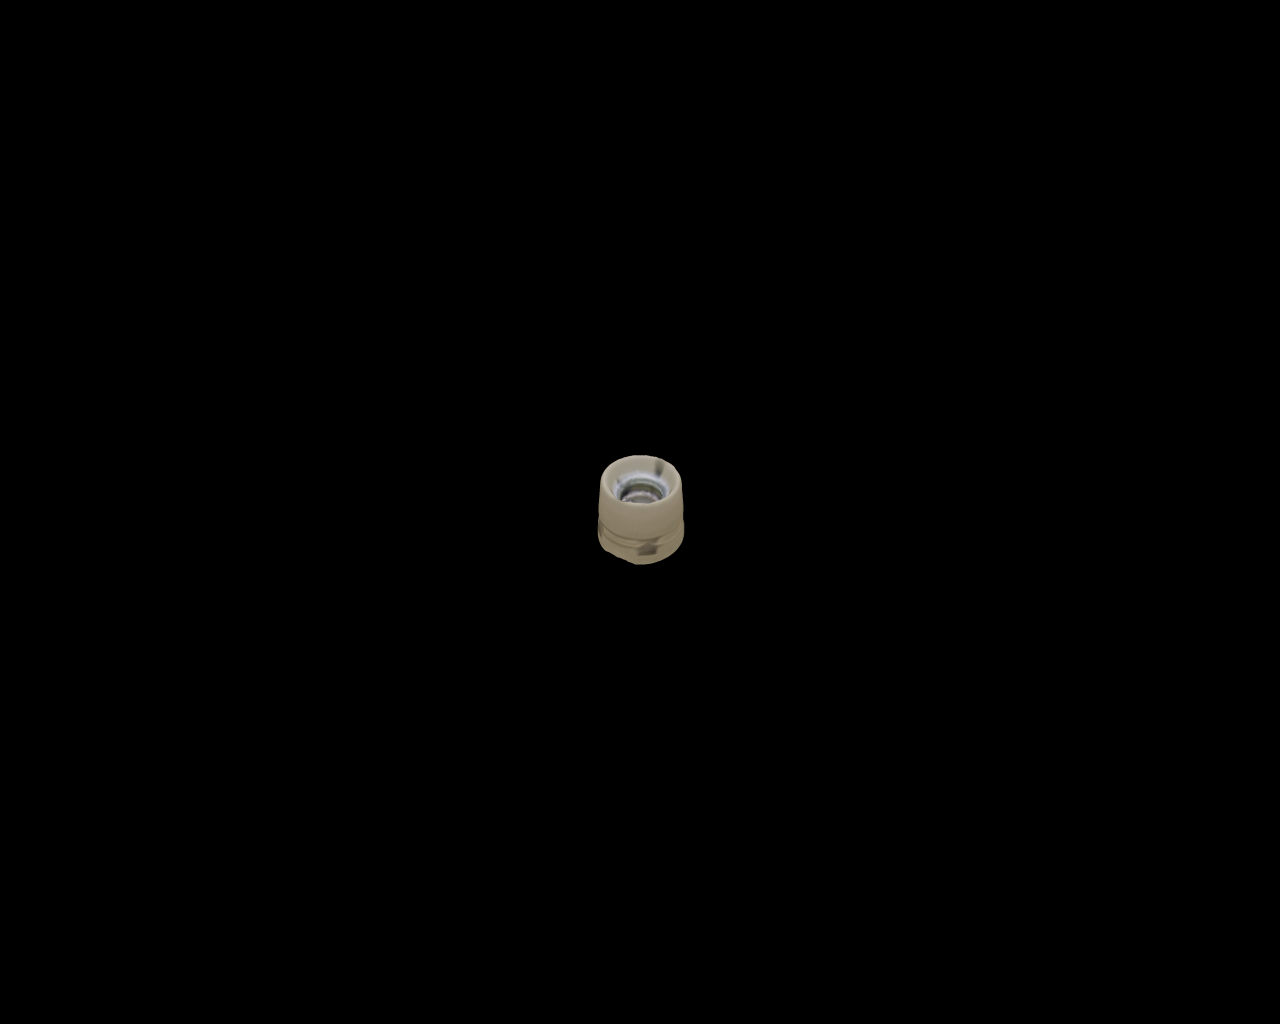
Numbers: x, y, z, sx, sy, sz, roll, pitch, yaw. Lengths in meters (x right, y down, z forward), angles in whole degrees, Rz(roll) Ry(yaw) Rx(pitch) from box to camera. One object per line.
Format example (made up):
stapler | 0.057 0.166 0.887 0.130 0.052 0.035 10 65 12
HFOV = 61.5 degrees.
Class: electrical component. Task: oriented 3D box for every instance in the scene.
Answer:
electrical component | 0.001 -0.003 0.650 0.055 0.047 0.055 0 42 0
